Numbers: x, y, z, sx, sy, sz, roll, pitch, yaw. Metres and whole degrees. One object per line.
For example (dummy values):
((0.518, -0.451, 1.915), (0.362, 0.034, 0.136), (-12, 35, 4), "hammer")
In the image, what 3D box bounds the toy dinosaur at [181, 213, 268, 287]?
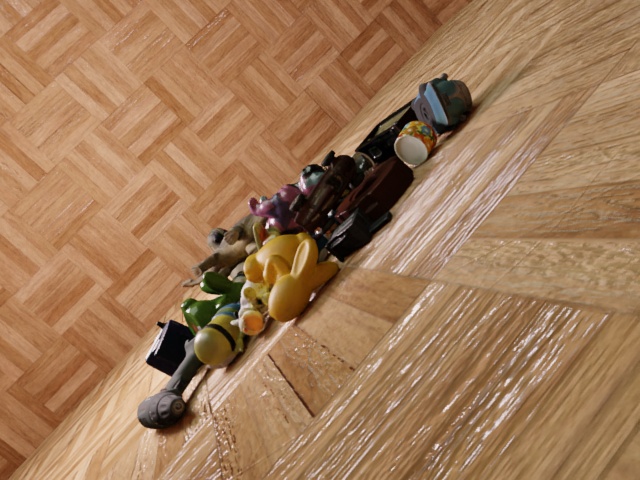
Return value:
((-0.179, -0.013, 1.365), (0.471, 0.105, 0.199), (-35, 14, 19), "toy dinosaur")

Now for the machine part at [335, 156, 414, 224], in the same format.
((0.105, -0.091, 1.071), (0.179, 0.056, 0.179), (-44, 12, 12), "machine part")

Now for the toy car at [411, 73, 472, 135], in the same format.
((0.256, -0.273, 1.096), (0.103, 0.109, 0.161), (-23, -1, -1), "toy car")

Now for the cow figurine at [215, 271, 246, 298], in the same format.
((-0.233, 0.166, 1.337), (0.195, 0.085, 0.127), (-46, 5, -10), "cow figurine")

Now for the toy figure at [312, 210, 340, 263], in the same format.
((0.002, 0.003, 1.101), (0.154, 0.058, 0.064), (-50, 4, -24), "toy figure")

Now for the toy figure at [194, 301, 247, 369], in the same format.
((-0.191, 0.183, 1.079), (0.082, 0.089, 0.180), (-48, 10, 30), "toy figure")

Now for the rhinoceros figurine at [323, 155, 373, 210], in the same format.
((0.050, -0.119, 1.271), (0.190, 0.112, 0.073), (-54, 24, 20), "rhinoceros figurine")

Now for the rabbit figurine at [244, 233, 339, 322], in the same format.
((-0.046, 0.073, 0.960), (0.162, 0.121, 0.173), (-32, 29, 20), "rabbit figurine")

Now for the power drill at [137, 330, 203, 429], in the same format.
((-0.272, 0.284, 1.072), (0.232, 0.086, 0.207), (-38, 20, 46), "power drill")

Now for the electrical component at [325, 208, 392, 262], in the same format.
((0.069, -0.020, 0.963), (0.119, 0.047, 0.075), (-41, 12, 31), "electrical component")

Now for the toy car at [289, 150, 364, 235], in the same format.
((0.017, -0.095, 1.042), (0.053, 0.089, 0.202), (-38, 14, 53), "toy car")

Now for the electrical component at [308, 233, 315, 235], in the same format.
((-0.001, -0.004, 1.192), (0.102, 0.045, 0.078), (-45, -11, -6), "electrical component")

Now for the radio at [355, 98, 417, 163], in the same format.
((0.189, -0.271, 1.375), (0.131, 0.073, 0.229), (-50, 11, -22), "radio")

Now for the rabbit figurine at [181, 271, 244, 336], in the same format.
((-0.224, 0.151, 1.235), (0.170, 0.159, 0.121), (-34, -7, -31), "rabbit figurine")

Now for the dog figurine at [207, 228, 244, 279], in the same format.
((-0.248, 0.054, 1.514), (0.121, 0.190, 0.172), (-47, 12, -8), "dog figurine")

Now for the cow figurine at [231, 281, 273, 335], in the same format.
((-0.132, 0.127, 1.059), (0.098, 0.068, 0.167), (-52, 15, 43), "cow figurine")

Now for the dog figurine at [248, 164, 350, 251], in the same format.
((-0.041, -0.062, 1.195), (0.219, 0.191, 0.108), (-12, -2, 19), "dog figurine")

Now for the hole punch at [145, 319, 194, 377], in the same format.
((-0.326, 0.252, 1.244), (0.092, 0.142, 0.116), (-33, 30, 56), "hole punch")
